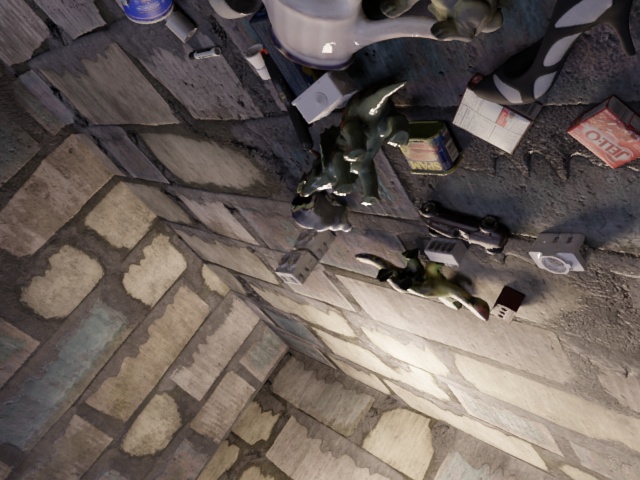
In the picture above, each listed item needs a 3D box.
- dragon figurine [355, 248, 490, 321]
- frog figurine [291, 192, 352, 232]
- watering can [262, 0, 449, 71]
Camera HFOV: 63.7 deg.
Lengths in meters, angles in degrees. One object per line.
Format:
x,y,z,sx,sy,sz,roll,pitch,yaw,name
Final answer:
0.283,0.127,1.380,0.240,0.123,0.412,39,170,-30,dragon figurine
0.004,-0.069,1.379,0.157,0.122,0.140,40,-167,-32,frog figurine
0.026,-0.330,0.771,0.349,0.105,0.222,31,169,7,watering can
